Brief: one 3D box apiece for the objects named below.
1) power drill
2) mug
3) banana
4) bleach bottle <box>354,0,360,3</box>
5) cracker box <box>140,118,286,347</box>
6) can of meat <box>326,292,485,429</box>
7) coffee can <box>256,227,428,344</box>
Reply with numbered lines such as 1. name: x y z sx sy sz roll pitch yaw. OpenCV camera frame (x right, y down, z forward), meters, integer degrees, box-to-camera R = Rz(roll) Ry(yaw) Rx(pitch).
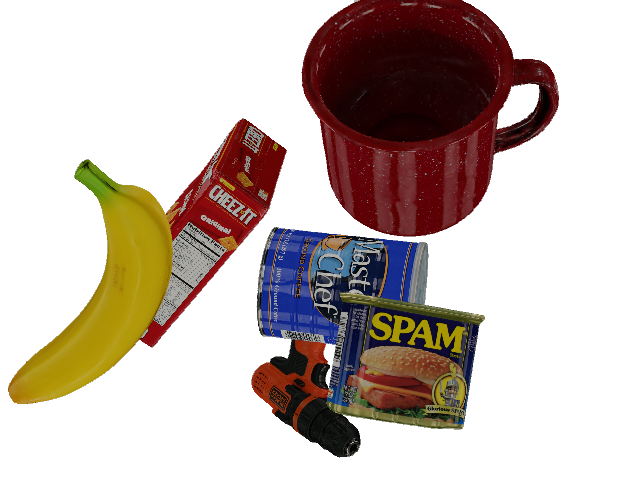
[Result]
1. power drill: 0.006 0.136 1.239 0.057 0.188 0.185 15 11 -44
2. mug: 0.053 -0.057 0.501 0.117 0.093 0.081 -11 -32 -1
3. banana: -0.130 0.034 0.628 0.069 0.198 0.037 21 36 -9
4. bleach bottle: 0.059 -0.223 0.781 0.068 0.251 0.102 14 39 32
5. cracker box: -0.133 -0.012 1.149 0.072 0.214 0.164 36 24 -12
6. can of meat: 0.059 0.086 0.757 0.102 0.084 0.057 10 -4 -12
7. coffee can: 0.022 0.045 0.971 0.140 0.103 0.102 6 1 10
